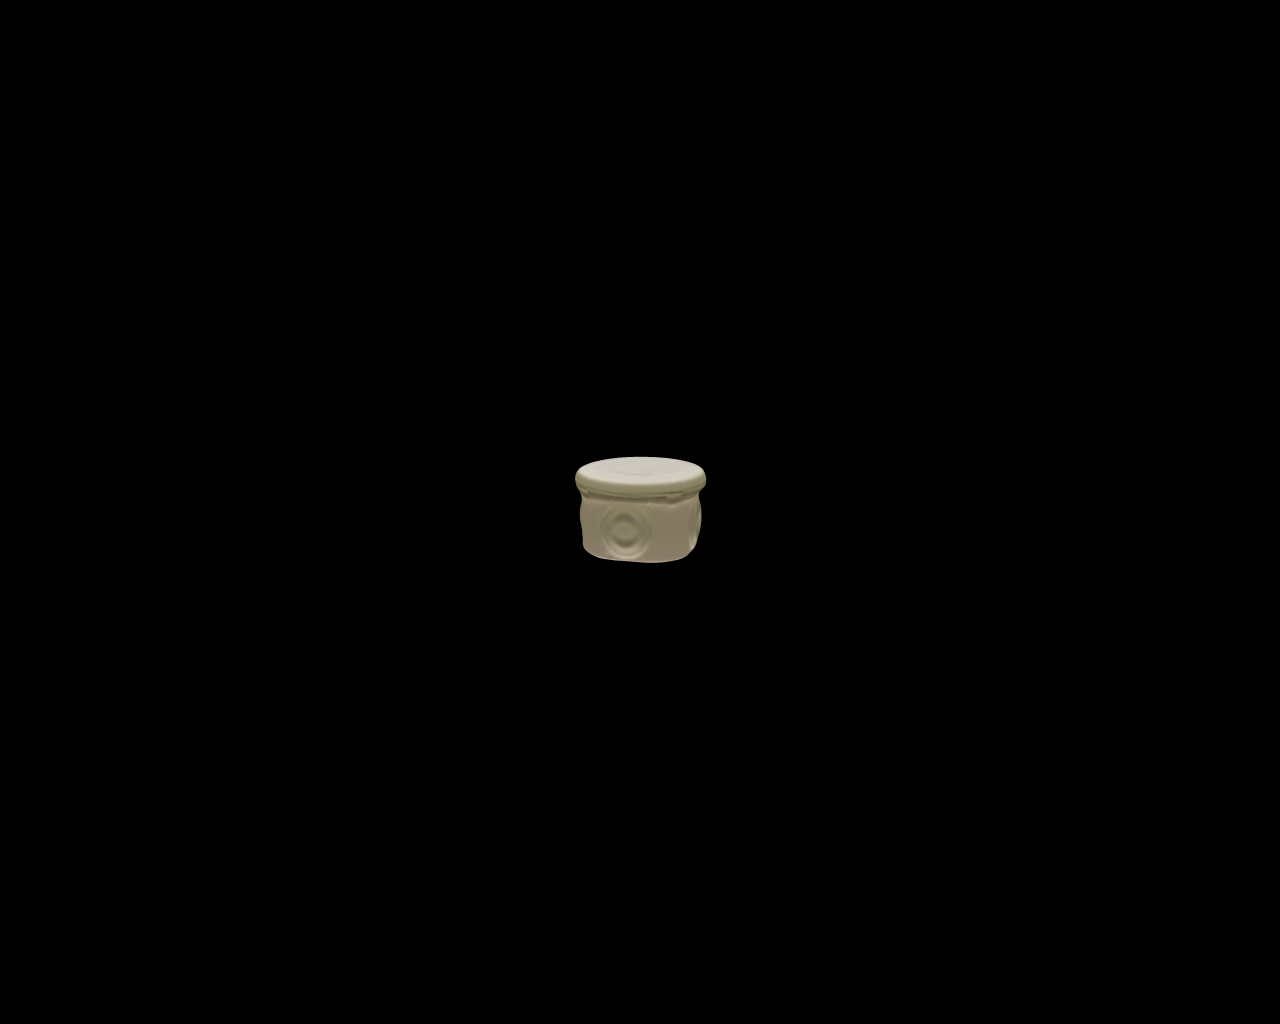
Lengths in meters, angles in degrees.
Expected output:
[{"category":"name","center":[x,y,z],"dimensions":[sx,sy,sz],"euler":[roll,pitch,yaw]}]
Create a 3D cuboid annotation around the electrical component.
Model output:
[{"category":"electrical component","center":[0.001,-0.003,0.650],"dimensions":[0.080,0.051,0.080],"euler":[0,14,0]}]
